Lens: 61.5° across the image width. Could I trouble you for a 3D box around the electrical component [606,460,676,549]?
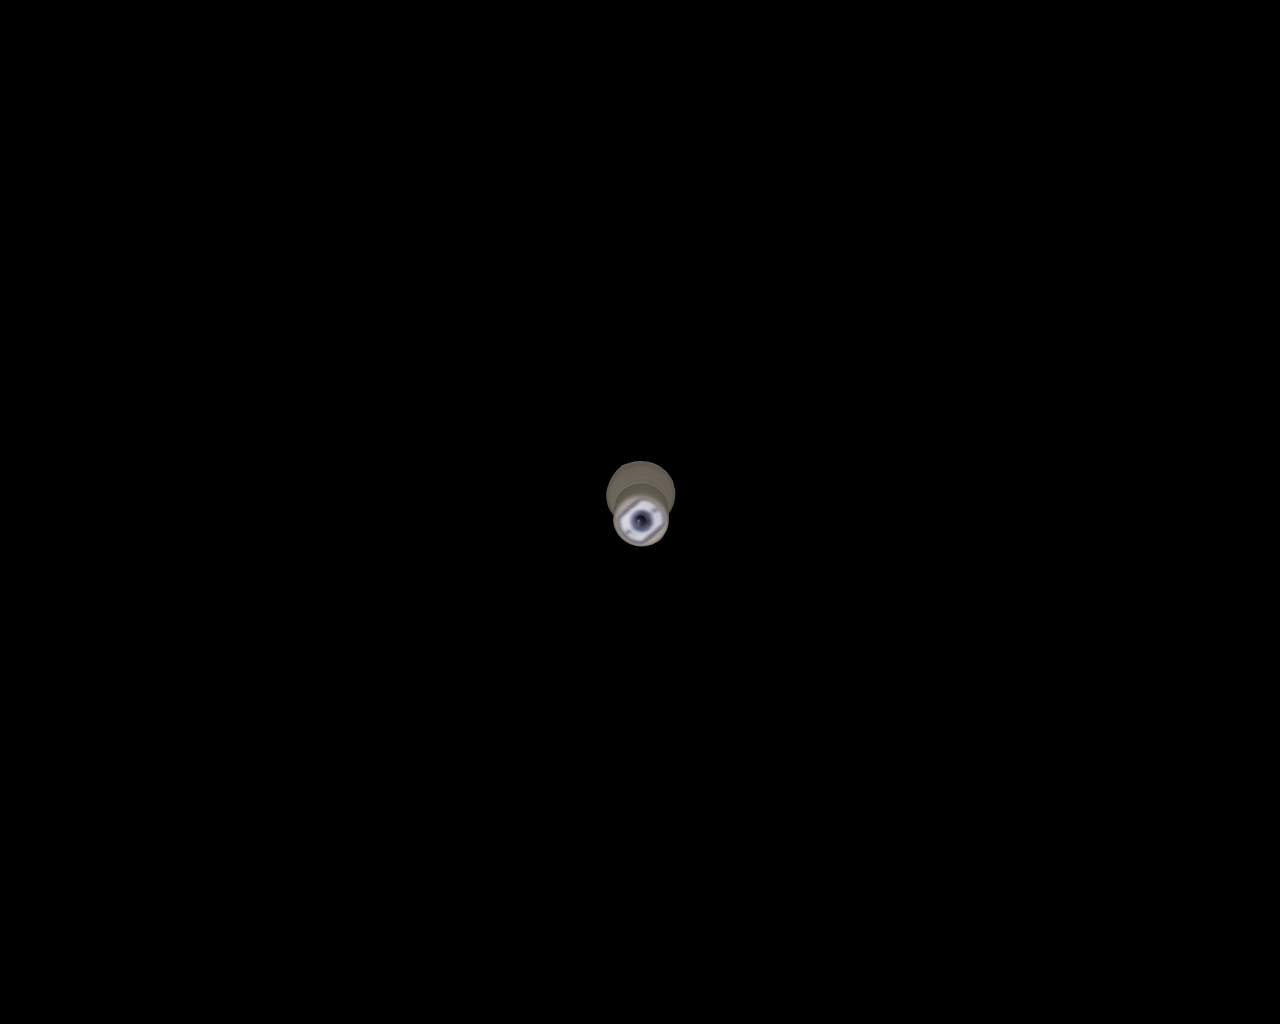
[{"bbox_3d":[0.001,-0.003,0.650,0.044,0.044,0.065,0,16,0],"label":"electrical component"}]
